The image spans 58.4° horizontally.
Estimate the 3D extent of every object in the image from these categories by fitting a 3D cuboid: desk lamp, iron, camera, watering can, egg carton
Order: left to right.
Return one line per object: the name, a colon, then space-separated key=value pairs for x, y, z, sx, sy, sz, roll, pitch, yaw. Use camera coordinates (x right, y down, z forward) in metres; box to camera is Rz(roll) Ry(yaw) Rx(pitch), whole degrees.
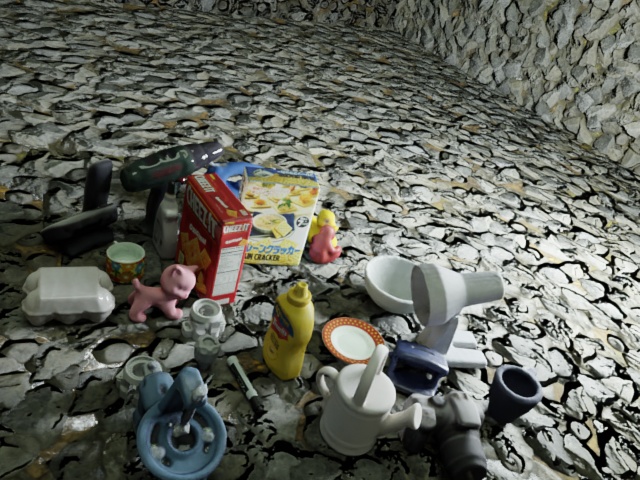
egg carton: x=-0.444 y=0.099 z=1.017 sx=0.151 sy=0.069 sz=0.107 roll=-1 pitch=37 yaw=-25
iron: x=-0.176 y=-0.132 z=1.409 sx=0.259 sy=0.141 sz=0.118 roll=0 pitch=37 yaw=-25
watering can: x=0.078 y=0.250 z=0.921 sx=0.173 sy=0.194 sz=0.101 roll=15 pitch=33 yaw=-4
camera: x=0.218 y=0.328 z=0.957 sx=0.143 sy=0.101 sz=0.136 roll=8 pitch=34 yaw=-13
desk lamp: x=0.263 y=0.145 z=1.141 sx=0.203 sy=0.213 sz=0.117 roll=6 pitch=35 yaw=-17

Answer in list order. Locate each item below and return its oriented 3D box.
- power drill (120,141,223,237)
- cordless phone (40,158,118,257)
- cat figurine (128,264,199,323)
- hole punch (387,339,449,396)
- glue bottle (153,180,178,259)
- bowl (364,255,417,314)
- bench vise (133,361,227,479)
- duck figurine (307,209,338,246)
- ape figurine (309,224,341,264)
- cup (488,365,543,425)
power drill: x=-0.323 y=-0.112 z=1.252 sx=0.230 sy=0.208 sz=0.075 roll=-18 pitch=46 yaw=-41
cordless phone: x=-0.478 y=-0.074 z=1.147 sx=0.094 sy=0.185 sz=0.148 roll=29 pitch=35 yaw=18
cat figurine: x=-0.287 y=0.087 z=1.062 sx=0.128 sy=0.118 sz=0.067 roll=-3 pitch=38 yaw=-27
hole punch: x=0.186 y=0.231 z=1.092 sx=0.108 sy=0.091 sz=0.101 roll=20 pitch=33 yaw=5
glue bottle: x=-0.317 y=-0.048 z=1.193 sx=0.037 sy=0.173 sz=0.078 roll=-6 pitch=40 yaw=-31
bowl: x=0.169 y=0.112 z=1.273 sx=0.167 sy=0.075 sz=0.167 roll=12 pitch=34 yaw=-8
bench vise: x=-0.210 y=0.237 z=0.787 sx=0.206 sy=0.220 sz=0.122 roll=36 pitch=38 yaw=26
duck figurine: x=0.006 y=-0.037 z=1.404 sx=0.078 sy=0.086 sz=0.104 roll=-15 pitch=45 yaw=-39
ape figurine: x=0.012 y=0.005 z=1.341 sx=0.076 sy=0.092 sz=0.077 roll=-20 pitch=48 yaw=-43
cup: x=0.362 y=0.293 z=1.079 sx=0.091 sy=0.095 sz=0.118 roll=38 pitch=38 yaw=28
